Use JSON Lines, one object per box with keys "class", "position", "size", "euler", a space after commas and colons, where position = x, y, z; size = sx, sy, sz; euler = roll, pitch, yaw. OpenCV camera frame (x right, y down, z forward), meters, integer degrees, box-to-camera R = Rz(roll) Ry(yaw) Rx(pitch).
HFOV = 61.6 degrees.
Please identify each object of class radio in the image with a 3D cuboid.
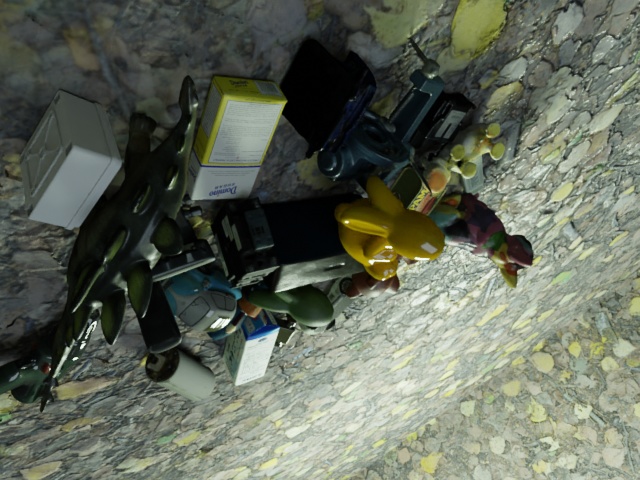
{"class": "radio", "position": [-0.002, -0.003, 0.912], "size": [0.229, 0.131, 0.073], "euler": [-10, 142, -30]}

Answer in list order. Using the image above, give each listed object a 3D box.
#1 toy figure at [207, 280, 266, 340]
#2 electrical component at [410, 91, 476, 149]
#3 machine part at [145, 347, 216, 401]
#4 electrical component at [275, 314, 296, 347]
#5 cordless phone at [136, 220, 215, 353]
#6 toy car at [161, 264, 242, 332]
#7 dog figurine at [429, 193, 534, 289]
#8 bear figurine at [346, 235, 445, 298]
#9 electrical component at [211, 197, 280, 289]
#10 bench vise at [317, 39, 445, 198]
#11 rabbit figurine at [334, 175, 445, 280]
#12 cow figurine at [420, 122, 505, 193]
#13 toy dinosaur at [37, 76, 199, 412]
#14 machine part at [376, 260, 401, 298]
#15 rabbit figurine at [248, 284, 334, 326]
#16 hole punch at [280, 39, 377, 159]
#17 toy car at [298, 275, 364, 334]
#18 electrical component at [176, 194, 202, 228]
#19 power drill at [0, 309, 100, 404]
{"class": "toy figure", "position": [-0.153, 0.130, 1.027], "size": [0.154, 0.064, 0.057], "euler": [-37, 161, 10]}
{"class": "electrical component", "position": [0.194, -0.192, 0.898], "size": [0.075, 0.048, 0.119], "euler": [3, 133, -41]}
{"class": "machine part", "position": [-0.283, 0.275, 1.104], "size": [0.079, 0.079, 0.243], "euler": [-31, 147, 0]}
{"class": "electrical component", "position": [-0.088, 0.197, 1.194], "size": [0.078, 0.045, 0.102], "euler": [14, 129, -12]}
{"class": "cordless phone", "position": [-0.213, 0.069, 0.788], "size": [0.147, 0.184, 0.088], "euler": [-19, 141, -18]}
{"class": "toy car", "position": [-0.200, 0.109, 0.928], "size": [0.109, 0.103, 0.161], "euler": [-40, 145, 15]}
{"class": "dog figurine", "position": [0.336, 0.004, 1.119], "size": [0.191, 0.219, 0.108], "euler": [-13, 139, -29]}
{"class": "bear figurine", "position": [0.142, 0.046, 1.036], "size": [0.132, 0.196, 0.120], "euler": [34, 144, -12]}
{"class": "electrical component", "position": [-0.112, 0.004, 0.808], "size": [0.058, 0.115, 0.134], "euler": [-15, 171, -28]}
{"class": "bench vise", "position": [0.111, -0.163, 0.806], "size": [0.223, 0.129, 0.240], "euler": [-2, 142, -41]}
{"class": "rabbit figurine", "position": [0.108, -0.021, 0.795], "size": [0.122, 0.173, 0.162], "euler": [-51, 121, -13]}
{"class": "cow figurine", "position": [0.235, -0.147, 0.951], "size": [0.167, 0.098, 0.068], "euler": [-33, 114, -10]}
{"class": "toy dinosaur", "position": [-0.252, 0.014, 0.657], "size": [0.105, 0.199, 0.471], "euler": [20, 119, -27]}
{"class": "machine part", "position": [0.137, 0.061, 1.160], "size": [0.139, 0.039, 0.084], "euler": [-61, 152, -7]}
{"class": "rabbit figurine", "position": [-0.041, 0.075, 0.948], "size": [0.159, 0.170, 0.121], "euler": [4, 133, -43]}
{"class": "hole punch", "position": [0.019, -0.185, 0.709], "size": [0.092, 0.116, 0.142], "euler": [-3, 139, -48]}
{"class": "toy car", "position": [0.035, 0.139, 1.202], "size": [0.201, 0.056, 0.073], "euler": [-47, 150, 18]}
{"class": "electrical component", "position": [-0.220, -0.038, 0.777], "size": [0.094, 0.021, 0.063], "euler": [-17, 152, -3]}
{"class": "power drill", "position": [-0.465, 0.190, 0.818], "size": [0.232, 0.086, 0.207], "euler": [-47, 168, 32]}
